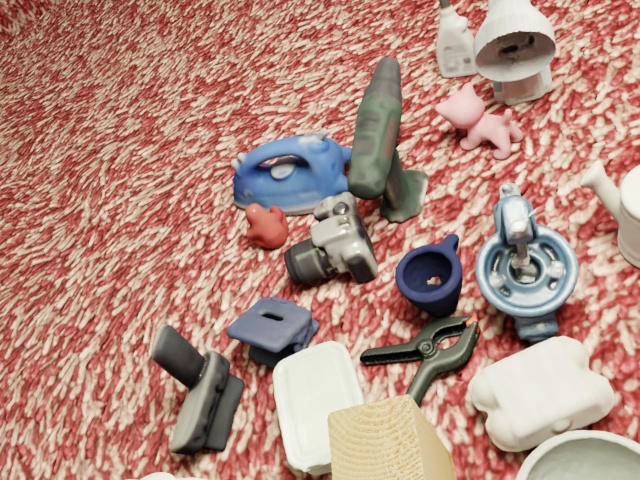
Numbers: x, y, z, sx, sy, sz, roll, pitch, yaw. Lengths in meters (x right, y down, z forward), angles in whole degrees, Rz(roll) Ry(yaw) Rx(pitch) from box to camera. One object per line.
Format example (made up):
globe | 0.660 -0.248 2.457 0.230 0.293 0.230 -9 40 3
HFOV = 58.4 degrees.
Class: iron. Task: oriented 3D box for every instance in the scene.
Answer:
iron | -0.071 -0.126 1.026 0.257 0.142 0.118 -9 52 20

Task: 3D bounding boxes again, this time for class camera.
camera | 0.008 0.003 0.917 0.136 0.101 0.143 -22 49 10

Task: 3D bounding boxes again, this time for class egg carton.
egg carton | 0.260 0.183 0.680 0.150 0.070 0.107 -27 48 5

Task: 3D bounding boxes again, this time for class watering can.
watering can | 0.412 -0.051 0.700 0.172 0.195 0.101 -1 55 25

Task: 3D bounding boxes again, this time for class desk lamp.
desk lamp | 0.317 -0.325 0.940 0.117 0.214 0.203 -8 53 21

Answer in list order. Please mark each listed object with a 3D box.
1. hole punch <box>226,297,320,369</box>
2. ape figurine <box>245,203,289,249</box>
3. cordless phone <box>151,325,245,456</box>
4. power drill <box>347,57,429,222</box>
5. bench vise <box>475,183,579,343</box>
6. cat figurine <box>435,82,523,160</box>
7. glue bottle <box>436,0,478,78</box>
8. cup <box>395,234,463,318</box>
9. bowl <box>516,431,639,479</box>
hole punch | -0.071 0.132 0.865 0.108 0.091 0.101 11 61 32
ape figurine | -0.099 -0.031 1.001 0.078 0.092 0.076 -32 48 1
cordless phone | -0.195 0.211 0.802 0.094 0.186 0.147 -6 53 22
power drill | 0.108 -0.138 0.903 0.075 0.209 0.230 1 56 27
bench vise | 0.241 0.001 0.726 0.121 0.220 0.207 -26 48 6
cat figurine | 0.259 -0.203 0.940 0.127 0.118 0.067 21 67 36
glue bottle | 0.242 -0.374 1.041 0.078 0.174 0.037 1 56 27
cup | 0.167 0.056 0.804 0.091 0.095 0.118 23 68 37
bowl | 0.286 0.287 0.585 0.167 0.075 0.167 -13 51 17
